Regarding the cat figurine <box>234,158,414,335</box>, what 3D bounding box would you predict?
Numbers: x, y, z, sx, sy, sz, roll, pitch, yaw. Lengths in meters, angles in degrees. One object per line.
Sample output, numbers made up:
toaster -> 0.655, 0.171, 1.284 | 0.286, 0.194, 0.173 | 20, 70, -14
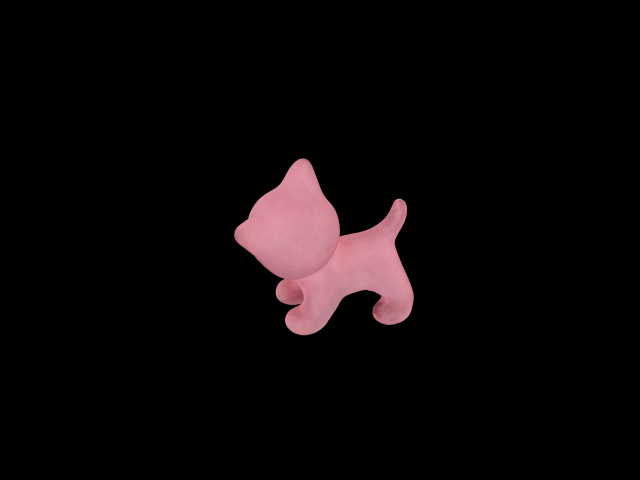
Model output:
cat figurine -> 0.004, 0.001, 0.400 | 0.128, 0.118, 0.067 | -8, 31, -12
